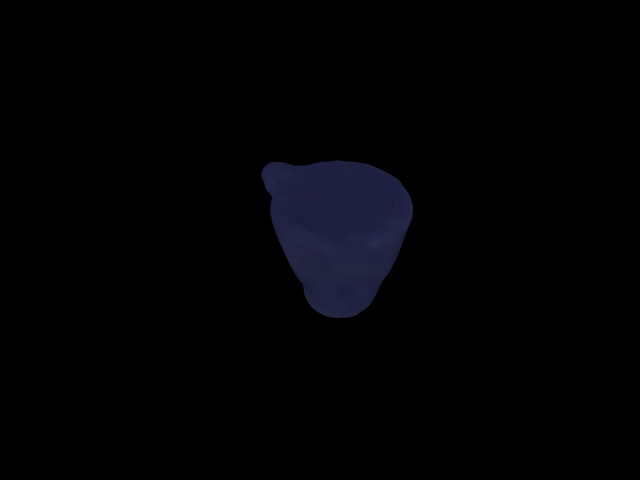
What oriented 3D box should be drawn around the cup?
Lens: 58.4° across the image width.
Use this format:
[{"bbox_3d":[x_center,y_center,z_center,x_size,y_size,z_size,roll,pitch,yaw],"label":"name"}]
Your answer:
[{"bbox_3d":[0.004,0.001,0.400,0.117,0.095,0.092,31,51,30],"label":"cup"}]
